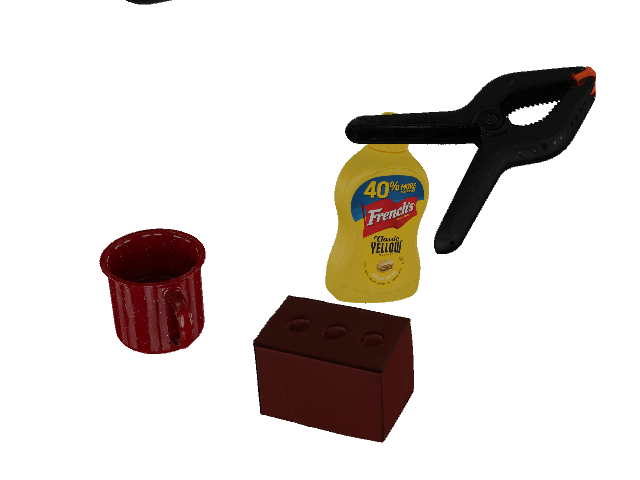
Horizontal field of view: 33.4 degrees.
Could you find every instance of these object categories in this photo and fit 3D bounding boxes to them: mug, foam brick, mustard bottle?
[{"bbox_3d":[-0.140,0.053,0.950,0.093,0.081,0.117,-19,36,-27],"label":"mug"},{"bbox_3d":[0.008,0.072,0.602,0.078,0.051,0.053,9,31,20],"label":"foam brick"},{"bbox_3d":[0.061,-0.034,1.072,0.096,0.192,0.058,-2,21,-19],"label":"mustard bottle"}]

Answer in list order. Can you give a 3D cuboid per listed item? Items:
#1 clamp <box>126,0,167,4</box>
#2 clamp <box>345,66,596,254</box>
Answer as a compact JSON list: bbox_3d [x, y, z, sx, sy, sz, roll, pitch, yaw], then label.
[{"bbox_3d":[-0.023,-0.150,0.554,0.171,0.039,0.120,4,42,10],"label":"clamp"},{"bbox_3d":[0.143,-0.080,0.887,0.210,0.165,0.036,-22,-38,-4],"label":"clamp"}]
